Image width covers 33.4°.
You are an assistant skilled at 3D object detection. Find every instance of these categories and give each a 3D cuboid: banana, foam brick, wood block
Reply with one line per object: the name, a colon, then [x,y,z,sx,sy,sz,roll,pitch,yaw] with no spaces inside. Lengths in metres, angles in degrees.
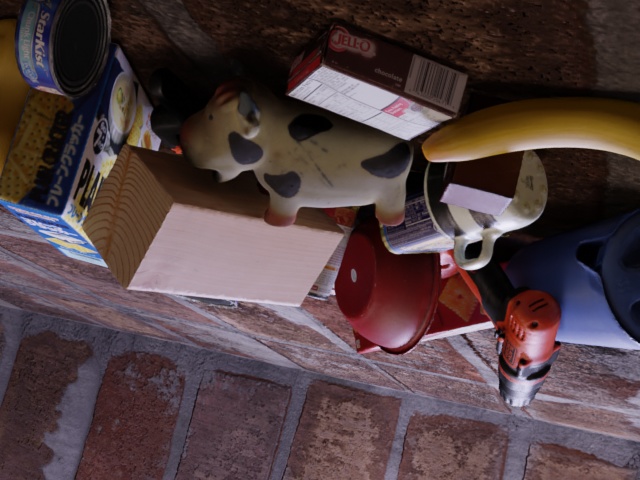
banana: [0.174,-0.076,0.765,0.198,0.069,0.037,8,132,25]
foam brick: [0.129,-0.066,0.831,0.051,0.078,0.053,15,165,2]
wood block: [-0.090,-0.008,0.942,0.205,0.091,0.090,10,-151,-47]

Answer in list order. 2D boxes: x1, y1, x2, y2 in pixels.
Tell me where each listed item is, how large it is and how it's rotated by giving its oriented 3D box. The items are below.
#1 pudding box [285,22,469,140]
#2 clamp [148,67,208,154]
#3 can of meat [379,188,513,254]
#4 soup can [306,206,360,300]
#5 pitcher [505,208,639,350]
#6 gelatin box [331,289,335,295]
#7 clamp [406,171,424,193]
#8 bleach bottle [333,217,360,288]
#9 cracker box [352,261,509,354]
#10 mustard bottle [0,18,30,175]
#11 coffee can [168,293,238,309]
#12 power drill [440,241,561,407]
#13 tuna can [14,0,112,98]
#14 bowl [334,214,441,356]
pudding box: [0.040,-0.117,0.800,0.113,0.039,0.090,20,168,-16]
clamp: [-0.091,-0.107,0.987,0.164,0.036,0.210,12,171,-16]
can of meat: [0.117,-0.021,0.995,0.101,0.057,0.084,0,166,-46]
soup can: [-0.007,0.001,1.059,0.068,0.102,0.068,19,-178,-1]
pitcher: [0.285,0.047,1.045,0.149,0.145,0.243,61,164,-3]
gelatin box: [0.017,0.033,1.390,0.089,0.073,0.030,10,166,21]
clamp: [0.016,-0.065,1.020,0.120,0.039,0.171,-4,168,42]
bleach bottle: [0.018,-0.004,1.215,0.103,0.068,0.251,39,172,15]
cracker box: [0.155,0.075,1.249,0.213,0.072,0.164,-10,171,-12]
mustard bottle: [-0.288,-0.090,0.922,0.058,0.191,0.096,20,166,-27]
coffee can: [-0.129,-0.001,1.250,0.103,0.140,0.103,13,168,3]
power drill: [0.172,0.066,1.093,0.188,0.057,0.184,53,159,31]
tuna can: [-0.191,-0.151,0.796,0.034,0.086,0.086,13,168,15]
bowl: [0.059,0.038,1.102,0.055,0.162,0.162,5,173,-26]
